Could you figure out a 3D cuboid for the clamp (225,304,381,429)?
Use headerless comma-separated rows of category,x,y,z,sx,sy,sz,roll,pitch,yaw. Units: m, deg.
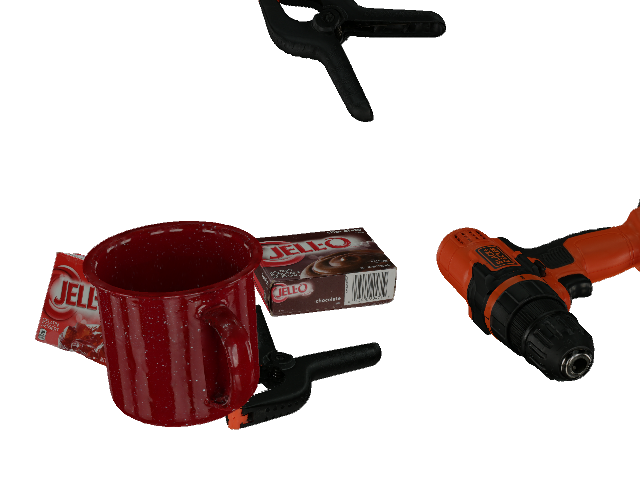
clamp,-0.033,0.138,1.126,0.165,0.036,0.209,12,26,13

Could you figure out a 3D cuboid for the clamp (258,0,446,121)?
clamp,0.020,-0.188,0.930,0.120,0.171,0.039,-41,-21,-19

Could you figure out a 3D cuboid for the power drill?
power drill,0.198,0.030,0.765,0.187,0.057,0.184,-9,28,-16

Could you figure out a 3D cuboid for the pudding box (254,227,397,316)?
pudding box,-0.001,0.025,0.924,0.113,0.039,0.090,-4,25,-17

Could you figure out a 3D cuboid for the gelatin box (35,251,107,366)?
gelatin box,-0.174,0.054,0.831,0.089,0.073,0.030,16,2,25

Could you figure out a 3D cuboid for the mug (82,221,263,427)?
mug,-0.067,0.048,0.557,0.093,0.081,0.117,-18,28,-32
